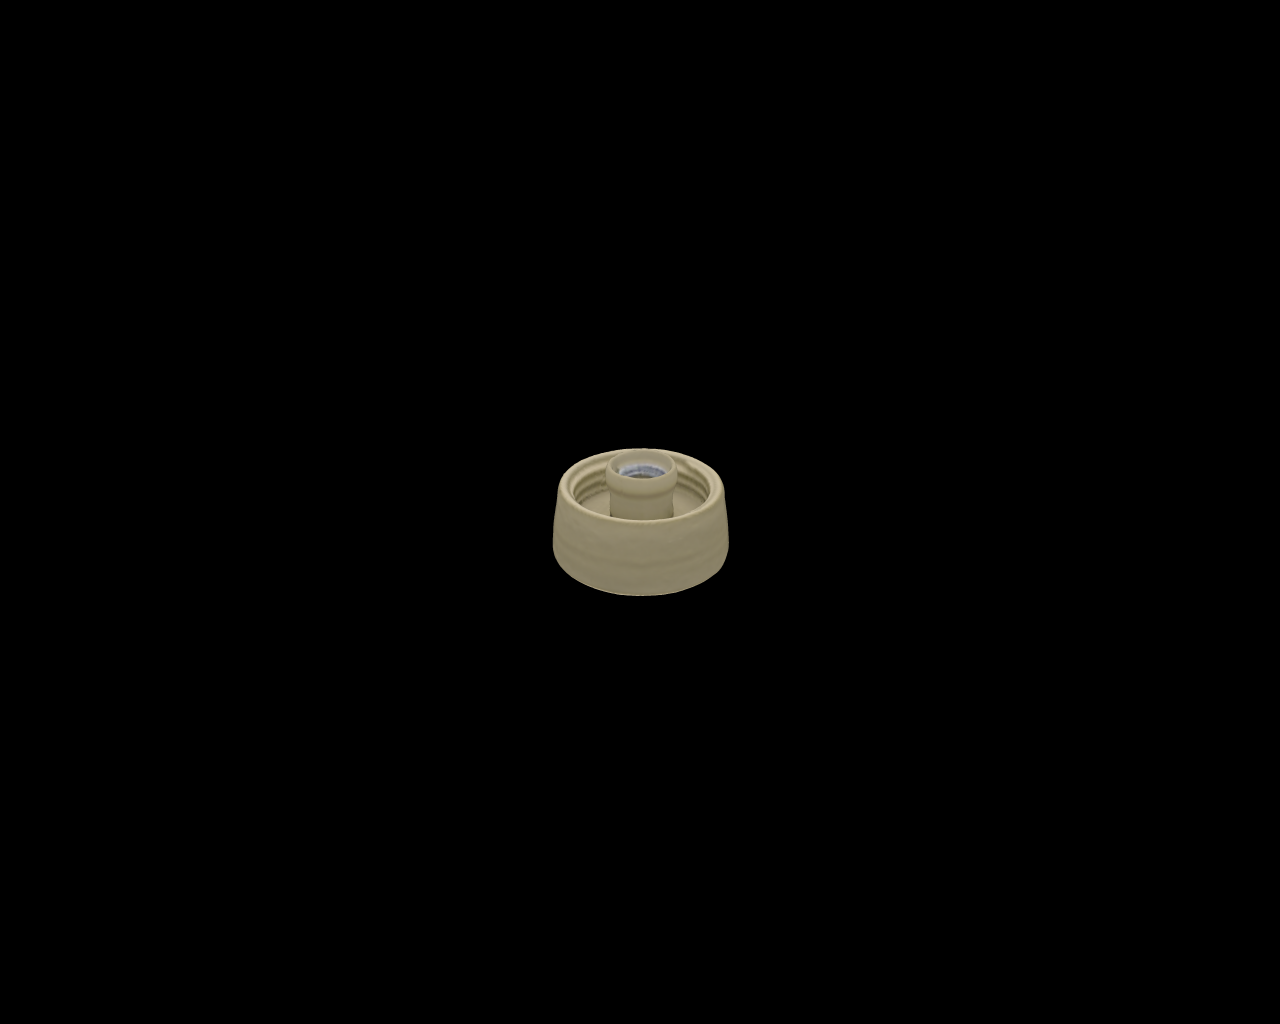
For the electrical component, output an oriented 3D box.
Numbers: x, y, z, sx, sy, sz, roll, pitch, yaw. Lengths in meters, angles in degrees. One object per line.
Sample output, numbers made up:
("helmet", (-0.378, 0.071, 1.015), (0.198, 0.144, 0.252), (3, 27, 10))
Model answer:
("electrical component", (0.001, -0.003, 0.650), (0.108, 0.060, 0.108), (0, 28, 0))
